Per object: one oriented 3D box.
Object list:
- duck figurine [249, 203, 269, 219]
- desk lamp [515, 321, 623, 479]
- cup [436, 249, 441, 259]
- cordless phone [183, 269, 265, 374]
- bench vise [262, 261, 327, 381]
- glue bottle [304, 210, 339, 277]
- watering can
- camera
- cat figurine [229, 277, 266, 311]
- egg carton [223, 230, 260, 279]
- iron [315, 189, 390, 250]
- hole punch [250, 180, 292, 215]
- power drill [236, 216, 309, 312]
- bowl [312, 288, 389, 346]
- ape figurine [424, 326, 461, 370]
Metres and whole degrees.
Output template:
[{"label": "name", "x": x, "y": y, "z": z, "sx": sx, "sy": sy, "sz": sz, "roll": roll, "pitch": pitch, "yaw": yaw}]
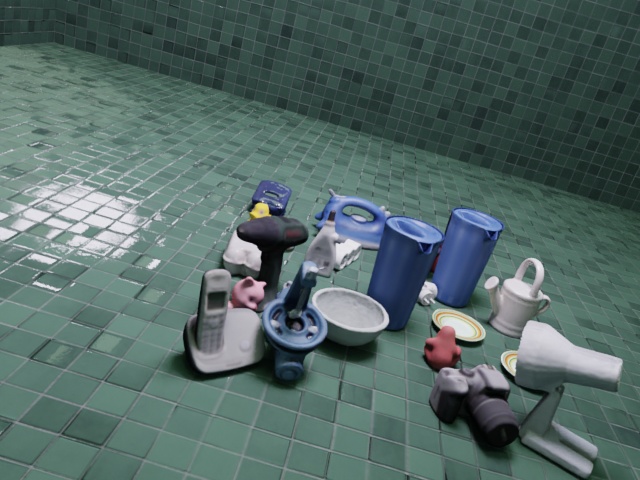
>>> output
[{"label": "duck figurine", "x": -0.163, "y": -0.060, "z": 1.575, "sx": 0.077, "sy": 0.086, "sz": 0.105, "roll": 27, "pitch": 25, "yaw": 25}, {"label": "desk lamp", "x": 0.434, "y": 0.274, "z": 1.033, "sx": 0.202, "sy": 0.213, "sz": 0.118, "roll": 27, "pitch": 25, "yaw": 25}, {"label": "cup", "x": 0.268, "y": 0.051, "z": 1.593, "sx": 0.118, "sy": 0.095, "sz": 0.091, "roll": 4, "pitch": 25, "yaw": -26}, {"label": "cordless phone", "x": -0.157, "y": 0.135, "z": 0.999, "sx": 0.148, "sy": 0.185, "sz": 0.093, "roll": -5, "pitch": 30, "yaw": -40}, {"label": "bench vise", "x": -0.056, "y": 0.118, "z": 1.059, "sx": 0.122, "sy": 0.220, "sz": 0.206, "roll": 3, "pitch": 26, "yaw": -29}, {"label": "glue bottle", "x": 0.013, "y": 0.005, "z": 1.428, "sx": 0.078, "sy": 0.173, "sz": 0.037, "roll": 18, "pitch": 23, "yaw": 4}, {"label": "watering can", "x": 0.492, "y": 0.136, "z": 1.417, "sx": 0.173, "sy": 0.194, "sz": 0.100, "roll": 1, "pitch": 27, "yaw": -31}, {"label": "camera", "x": 0.292, "y": 0.296, "z": 1.036, "sx": 0.143, "sy": 0.101, "sz": 0.136, "roll": 10, "pitch": 23, "yaw": -14}, {"label": "cat figurine", "x": -0.165, "y": 0.117, "z": 1.122, "sx": 0.128, "sy": 0.118, "sz": 0.067, "roll": 4, "pitch": 25, "yaw": -27}, {"label": "egg carton", "x": -0.174, "y": 0.033, "z": 1.373, "sx": 0.107, "sy": 0.069, "sz": 0.150, "roll": 13, "pitch": 23, "yaw": -7}, {"label": "iron", "x": 0.120, "y": -0.061, "z": 1.692, "sx": 0.258, "sy": 0.141, "sz": 0.118, "roll": 12, "pitch": 23, "yaw": -9}, {"label": "hole punch", "x": -0.145, "y": -0.120, "z": 1.719, "sx": 0.108, "sy": 0.091, "sz": 0.101, "roll": 17, "pitch": 23, "yaw": 3}, {"label": "power drill", "x": -0.113, "y": 0.041, "z": 1.214, "sx": 0.075, "sy": 0.208, "sz": 0.230, "roll": 26, "pitch": 25, "yaw": 24}, {"label": "bowl", "x": 0.055, "y": 0.172, "z": 1.198, "sx": 0.167, "sy": 0.075, "sz": 0.167, "roll": 14, "pitch": 23, "yaw": -6}, {"label": "ape figurine", "x": 0.260, "y": 0.221, "z": 1.199, "sx": 0.077, "sy": 0.092, "sz": 0.076, "roll": 23, "pitch": 24, "yaw": 17}]
